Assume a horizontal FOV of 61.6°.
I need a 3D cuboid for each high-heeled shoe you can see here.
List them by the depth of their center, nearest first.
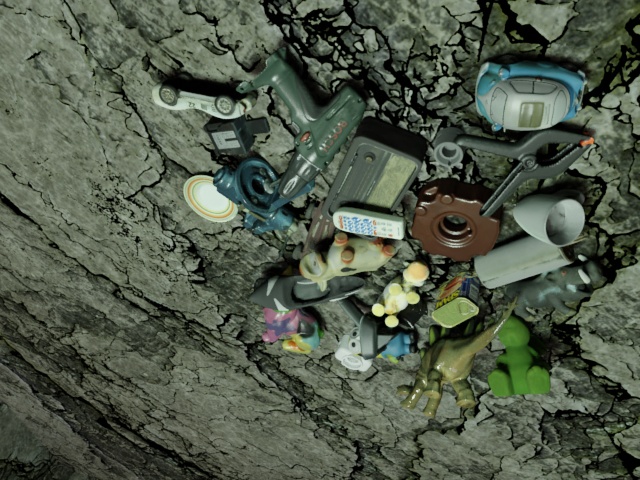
[{"bbox_3d":[-0.021,0.114,1.198,0.145,0.249,0.086,-3,97,52],"label":"high-heeled shoe"}]

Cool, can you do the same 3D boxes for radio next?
[{"bbox_3d":[0.096,-0.111,1.020,0.131,0.073,0.229,25,135,-1],"label":"radio"}]

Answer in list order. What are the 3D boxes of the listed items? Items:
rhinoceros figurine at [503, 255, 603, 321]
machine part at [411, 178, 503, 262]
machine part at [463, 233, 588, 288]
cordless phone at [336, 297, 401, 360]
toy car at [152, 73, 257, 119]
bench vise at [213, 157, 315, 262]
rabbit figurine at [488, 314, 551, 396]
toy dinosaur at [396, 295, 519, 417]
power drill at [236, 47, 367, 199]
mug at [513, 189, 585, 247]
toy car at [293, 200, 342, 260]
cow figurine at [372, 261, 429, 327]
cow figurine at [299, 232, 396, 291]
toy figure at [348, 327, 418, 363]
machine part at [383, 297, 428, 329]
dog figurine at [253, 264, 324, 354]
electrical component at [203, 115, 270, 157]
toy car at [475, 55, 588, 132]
[{"bbox_3d":[0.460,0.090,1.059,0.190,0.073,0.112,-25,107,40],"label":"rhinoceros figurine"},{"bbox_3d":[0.261,-0.034,1.035,0.180,0.056,0.179,12,135,12],"label":"machine part"},{"bbox_3d":[0.388,0.035,1.029,0.243,0.079,0.079,-28,116,39],"label":"machine part"},{"bbox_3d":[0.089,0.180,1.237,0.088,0.146,0.184,-47,75,10],"label":"cordless phone"},{"bbox_3d":[-0.216,-0.268,1.009,0.202,0.073,0.056,13,131,12],"label":"toy car"},{"bbox_3d":[-0.092,-0.090,1.094,0.241,0.129,0.223,-21,123,41],"label":"bench vise"},{"bbox_3d":[0.439,0.243,1.164,0.121,0.170,0.159,-16,164,36],"label":"rabbit figurine"},{"bbox_3d":[0.288,0.266,1.194,0.105,0.198,0.471,23,147,-11],"label":"toy dinosaur"},{"bbox_3d":[-0.049,-0.211,0.940,0.232,0.086,0.207,-42,94,15],"label":"power drill"},{"bbox_3d":[0.397,-0.050,0.937,0.080,0.109,0.107,42,176,-24],"label":"mug"},{"bbox_3d":[-0.002,-0.004,1.181,0.089,0.053,0.202,25,137,5],"label":"toy car"},{"bbox_3d":[0.186,0.103,1.181,0.068,0.098,0.167,35,117,1],"label":"cow figurine"},{"bbox_3d":[0.050,0.041,1.130,0.195,0.085,0.127,-10,150,-17],"label":"cow figurine"},{"bbox_3d":[0.154,0.259,1.334,0.180,0.082,0.089,-3,135,24],"label":"toy figure"},{"bbox_3d":[0.203,0.171,1.258,0.084,0.039,0.139,34,147,-4],"label":"machine part"},{"bbox_3d":[-0.074,0.168,1.334,0.192,0.108,0.219,18,133,9],"label":"dog figurine"},{"bbox_3d":[-0.161,-0.209,1.060,0.119,0.048,0.074,2,132,23],"label":"electrical component"},{"bbox_3d":[0.315,-0.209,0.816,0.162,0.103,0.109,10,135,17],"label":"toy car"}]
